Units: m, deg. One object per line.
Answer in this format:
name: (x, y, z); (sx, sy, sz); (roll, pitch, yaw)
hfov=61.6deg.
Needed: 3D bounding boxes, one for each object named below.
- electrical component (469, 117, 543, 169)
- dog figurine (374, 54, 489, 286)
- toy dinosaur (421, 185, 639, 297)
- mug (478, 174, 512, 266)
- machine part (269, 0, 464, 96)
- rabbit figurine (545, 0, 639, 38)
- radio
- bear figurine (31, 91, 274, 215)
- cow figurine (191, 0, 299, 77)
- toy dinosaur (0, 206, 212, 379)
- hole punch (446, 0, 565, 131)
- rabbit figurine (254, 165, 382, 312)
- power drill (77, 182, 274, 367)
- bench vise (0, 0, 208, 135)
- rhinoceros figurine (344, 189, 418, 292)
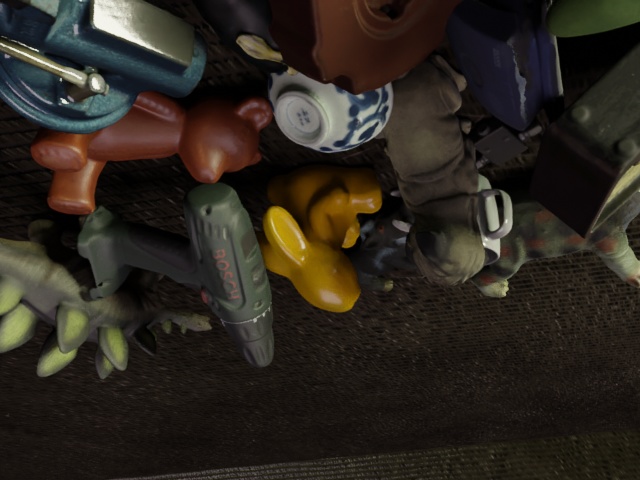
electrical component: (0.202, -0.114, 0.614); (0.094, 0.021, 0.063); (-30, 139, 35)
dog figurine: (0.105, -0.067, 0.518); (0.121, 0.191, 0.172); (-24, 141, 27)
toy dinosaur: (0.283, -0.022, 0.693); (0.405, 0.131, 0.192); (-16, 130, 29)
mug: (0.182, -0.032, 0.650); (0.081, 0.107, 0.109); (14, 156, -23)
machine part: (0.040, -0.188, 0.366); (0.179, 0.056, 0.179); (-31, 145, -25)
rabbit figurine: (0.207, -0.194, 0.316); (0.159, 0.170, 0.121); (-30, 145, -10)
radio: (0.290, -0.117, 0.460); (0.229, 0.073, 0.131); (-43, 155, -2)
bear figurine: (-0.149, -0.087, 0.516); (0.196, 0.132, 0.120); (12, 152, -15)
cow figurine: (-0.074, -0.190, 0.388); (0.068, 0.098, 0.167); (-22, 144, 36)
toy dinosaur: (-0.302, 0.059, 0.655); (0.105, 0.199, 0.470); (-26, 144, 25)
hole punch: (0.156, -0.161, 0.455); (0.092, 0.116, 0.142); (-8, 148, 21)
rabbit figurine: (-0.001, -0.002, 0.624); (0.162, 0.173, 0.122); (11, 148, -30)
power drill: (-0.156, 0.044, 0.601); (0.208, 0.086, 0.231); (11, 125, 18)
bench vise: (-0.207, -0.135, 0.351); (0.241, 0.128, 0.223); (1, -174, 41)
rhinoceros figurine: (0.094, 0.000, 0.740); (0.112, 0.073, 0.190); (20, 143, -17)
